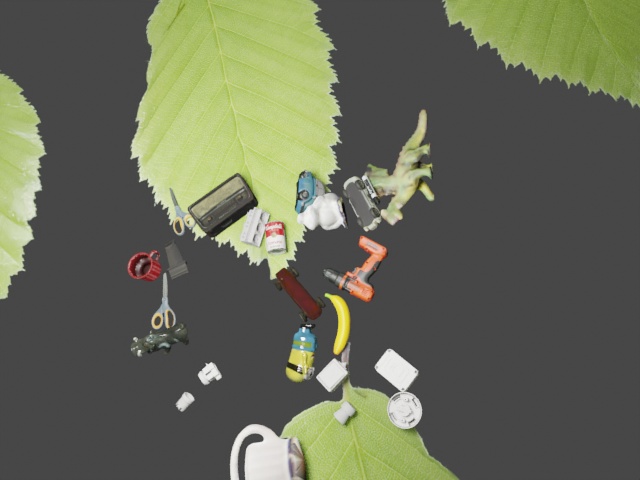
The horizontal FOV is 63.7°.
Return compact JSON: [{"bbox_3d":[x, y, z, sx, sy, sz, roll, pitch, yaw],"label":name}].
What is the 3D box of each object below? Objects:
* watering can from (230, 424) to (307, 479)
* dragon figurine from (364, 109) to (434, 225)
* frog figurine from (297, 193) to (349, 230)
[{"bbox_3d":[-0.144,0.712,1.484,0.224,0.354,0.102,-13,-22,7],"label":"watering can"},{"bbox_3d":[0.265,-0.242,1.754,0.242,0.417,0.120,-7,-22,18],"label":"dragon figurine"},{"bbox_3d":[0.005,-0.087,1.729,0.159,0.125,0.134,-11,-36,11],"label":"frog figurine"}]
